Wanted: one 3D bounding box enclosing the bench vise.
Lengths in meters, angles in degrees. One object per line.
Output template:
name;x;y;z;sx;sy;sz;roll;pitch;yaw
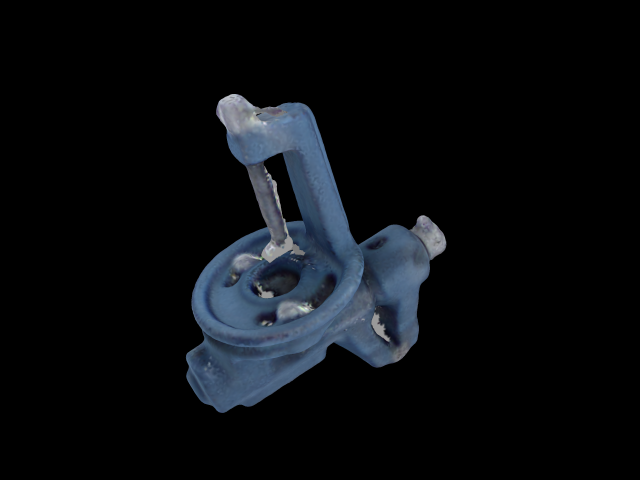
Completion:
bench vise;-0.005;-0.002;0.407;0.121;0.220;0.208;22;35;36
